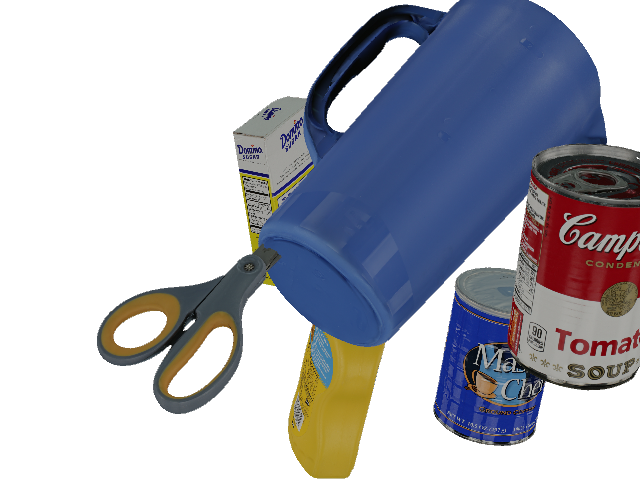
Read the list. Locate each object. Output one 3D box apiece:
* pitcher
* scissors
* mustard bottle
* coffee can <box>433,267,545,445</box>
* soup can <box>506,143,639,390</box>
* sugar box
[{"bbox_3d":[0.063,-0.053,0.720,0.242,0.145,0.149,-46,31,-25],"label":"pitcher"},{"bbox_3d":[-0.064,0.021,0.659,0.096,0.016,0.201,12,48,15],"label":"scissors"},{"bbox_3d":[0.017,0.094,0.864,0.058,0.192,0.096,4,33,-12],"label":"mustard bottle"},{"bbox_3d":[0.170,0.110,1.028,0.103,0.140,0.103,6,22,-3],"label":"coffee can"},{"bbox_3d":[0.130,0.012,0.518,0.068,0.102,0.068,2,26,-1],"label":"soup can"},{"bbox_3d":[-0.037,-0.049,1.088,0.048,0.176,0.093,10,34,30],"label":"sugar box"}]
